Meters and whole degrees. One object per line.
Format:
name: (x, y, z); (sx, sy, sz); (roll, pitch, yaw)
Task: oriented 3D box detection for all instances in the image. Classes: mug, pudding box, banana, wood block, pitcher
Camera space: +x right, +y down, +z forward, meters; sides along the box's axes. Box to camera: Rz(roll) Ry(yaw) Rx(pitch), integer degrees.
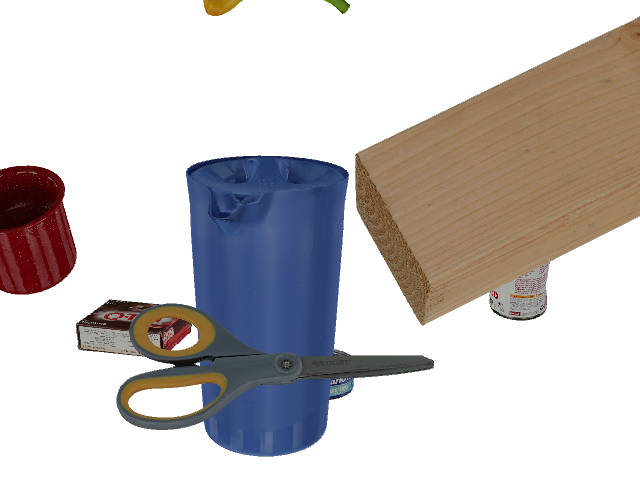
mug: (-0.267, -0.014, 0.953); (0.093, 0.081, 0.117); (-13, 42, -9)
pudding box: (-0.224, 0.106, 1.286); (0.114, 0.039, 0.090); (2, 15, 15)
banana: (-0.048, -0.251, 1.032); (0.197, 0.070, 0.037); (-16, -30, -46)
wood block: (0.132, -0.043, 0.637); (0.206, 0.091, 0.090); (-26, -19, -7)
pitcher: (-0.041, 0.050, 0.913); (0.149, 0.243, 0.145); (-5, 18, -22)

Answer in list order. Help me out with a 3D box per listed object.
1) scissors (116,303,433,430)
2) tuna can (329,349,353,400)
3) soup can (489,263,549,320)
scissors: (-0.036, 0.068, 0.691); (0.201, 0.096, 0.016); (-14, -34, -16)
tuna can: (-0.005, 0.149, 1.193); (0.086, 0.034, 0.086); (1, 13, 0)
soup can: (0.227, 0.031, 1.211); (0.068, 0.102, 0.068); (-2, 29, 1)
